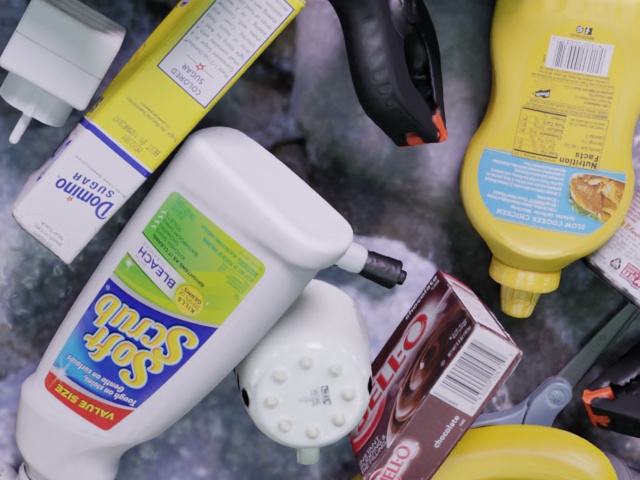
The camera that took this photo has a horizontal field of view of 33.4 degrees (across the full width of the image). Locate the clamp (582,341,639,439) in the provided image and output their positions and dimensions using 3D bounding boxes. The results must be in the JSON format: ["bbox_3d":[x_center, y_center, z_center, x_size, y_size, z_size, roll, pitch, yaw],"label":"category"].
[{"bbox_3d":[0.262,0.080,0.621,0.210,0.164,0.036,-22,128,10],"label":"clamp"}]

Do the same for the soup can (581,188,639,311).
[{"bbox_3d":[0.210,-0.008,0.619,0.068,0.068,0.102,34,102,-16],"label":"soup can"}]

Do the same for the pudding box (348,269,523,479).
[{"bbox_3d":[0.061,0.083,0.621,0.039,0.090,0.113,33,101,-17],"label":"pudding box"}]

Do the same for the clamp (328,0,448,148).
[{"bbox_3d":[0.026,-0.118,0.544,0.039,0.120,0.171,-3,116,36],"label":"clamp"}]

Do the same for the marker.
[{"bbox_3d":[-0.004,0.001,0.623,0.121,0.020,0.020,23,104,-13],"label":"marker"}]

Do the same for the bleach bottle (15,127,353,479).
[{"bbox_3d":[-0.094,0.062,0.592,0.102,0.068,0.251,42,112,11],"label":"bleach bottle"}]

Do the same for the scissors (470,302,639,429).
[{"bbox_3d":[0.154,0.117,0.679,0.202,0.016,0.096,-34,103,5],"label":"scissors"}]

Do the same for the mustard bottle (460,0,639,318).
[{"bbox_3d":[0.130,-0.047,0.600,0.096,0.058,0.192,11,108,5],"label":"mustard bottle"}]

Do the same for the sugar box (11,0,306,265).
[{"bbox_3d":[-0.084,-0.075,0.550,0.176,0.093,0.048,-44,107,8],"label":"sugar box"}]

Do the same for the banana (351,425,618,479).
[{"bbox_3d":[0.090,0.146,0.643,0.198,0.069,0.037,-7,132,9],"label":"banana"}]

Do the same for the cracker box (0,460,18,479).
[{"bbox_3d":[-0.204,0.184,0.586,0.213,0.164,0.072,40,98,-17],"label":"cracker box"}]
